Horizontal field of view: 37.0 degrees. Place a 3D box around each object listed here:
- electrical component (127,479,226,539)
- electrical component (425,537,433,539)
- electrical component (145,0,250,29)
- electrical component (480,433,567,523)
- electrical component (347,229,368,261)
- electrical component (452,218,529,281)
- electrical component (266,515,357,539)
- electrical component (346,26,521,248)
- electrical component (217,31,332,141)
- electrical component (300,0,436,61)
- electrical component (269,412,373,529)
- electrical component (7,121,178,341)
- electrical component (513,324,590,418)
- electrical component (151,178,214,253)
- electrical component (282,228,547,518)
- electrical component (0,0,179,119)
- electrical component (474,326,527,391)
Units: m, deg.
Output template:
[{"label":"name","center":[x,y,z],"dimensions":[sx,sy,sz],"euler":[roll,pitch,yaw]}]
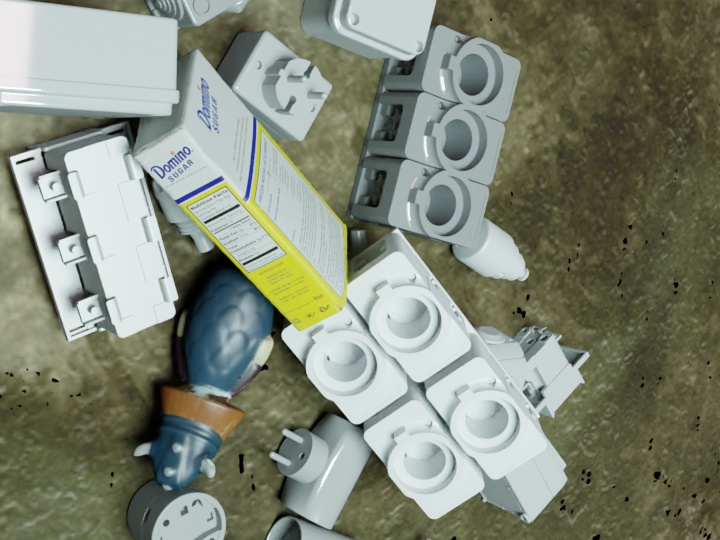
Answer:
[{"label":"electrical component","center":[-0.128,0.173,0.740],"dimensions":[0.055,0.047,0.055],"euler":[-7,102,-35]},{"label":"electrical component","center":[0.044,0.258,0.884],"dimensions":[0.040,0.040,0.078],"euler":[30,80,-35]},{"label":"electrical component","center":[-0.102,-0.211,0.689],"dimensions":[0.100,0.048,0.099],"euler":[-38,118,-25]},{"label":"electrical component","center":[0.125,0.154,0.911],"dimensions":[0.061,0.062,0.096],"euler":[-42,120,-22]},{"label":"electrical component","center":[0.000,0.000,0.810],"dimensions":[0.035,0.035,0.061],"euler":[-10,101,-34]},{"label":"electrical component","center":[0.111,-0.013,0.883],"dimensions":[0.078,0.040,0.040],"euler":[32,80,-36]},{"label":"electrical component","center":[-0.038,0.235,0.818],"dimensions":[0.077,0.043,0.079],"euler":[30,80,-36]},{"label":"electrical component","center":[0.059,-0.100,0.817],"dimensions":[0.089,0.062,0.150],"euler":[14,90,-37]},{"label":"electrical component","center":[-0.051,-0.123,0.724],"dimensions":[0.066,0.077,0.047],"euler":[35,77,-35]},{"label":"electrical component","center":[0.014,-0.213,0.767],"dimensions":[0.078,0.057,0.113],"euler":[14,90,-37]},{"label":"electrical component","center":[-0.035,0.143,0.805],"dimensions":[0.079,0.043,0.077],"euler":[35,79,-35]},{"label":"electrical component","center":[-0.159,-0.023,0.672],"dimensions":[0.079,0.063,0.121],"euler":[-24,111,-30]},{"label":"electrical component","center":[0.154,0.086,0.933],"dimensions":[0.081,0.042,0.063],"euler":[-44,117,-22]},{"label":"electrical component","center":[-0.114,-0.040,0.720],"dimensions":[0.035,0.035,0.061],"euler":[-34,119,-26]},{"label":"electrical component","center":[0.040,0.079,0.780],"dimensions":[0.105,0.060,0.186],"euler":[-35,105,10]},{"label":"electrical component","center":[-0.175,-0.119,0.616],"dimensions":[0.109,0.109,0.056],"euler":[-2,97,-36]},{"label":"electrical component","center":[0.090,0.083,0.862],"dimensions":[0.051,0.080,0.080],"euler":[-2,100,-40]}]
